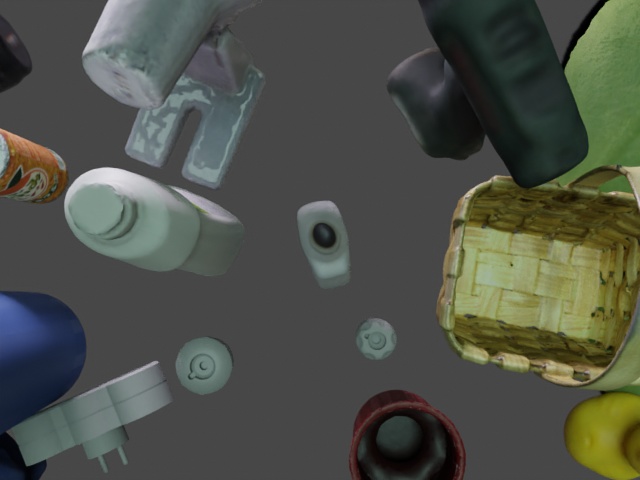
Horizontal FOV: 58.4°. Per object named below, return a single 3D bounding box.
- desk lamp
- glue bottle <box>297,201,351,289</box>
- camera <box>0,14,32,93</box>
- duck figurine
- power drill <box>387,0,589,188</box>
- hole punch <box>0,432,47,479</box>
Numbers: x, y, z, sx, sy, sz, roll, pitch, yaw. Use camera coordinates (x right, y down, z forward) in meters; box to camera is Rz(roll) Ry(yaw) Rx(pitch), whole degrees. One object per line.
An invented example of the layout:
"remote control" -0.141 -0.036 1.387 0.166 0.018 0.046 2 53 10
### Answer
"desk lamp" -0.099 -0.159 0.446 0.118 0.213 0.203 20 87 2
"glue bottle" 0.004 0.002 0.457 0.037 0.173 0.078 -16 87 0
"camera" -0.330 -0.136 0.503 0.137 0.101 0.143 -25 87 -1
"duck figurine" 0.271 0.176 0.490 0.104 0.086 0.077 3 87 1
"power drill" 0.109 -0.141 0.446 0.075 0.208 0.229 -32 87 -1
"hole punch" -0.313 0.216 0.490 0.101 0.091 0.109 38 88 2
